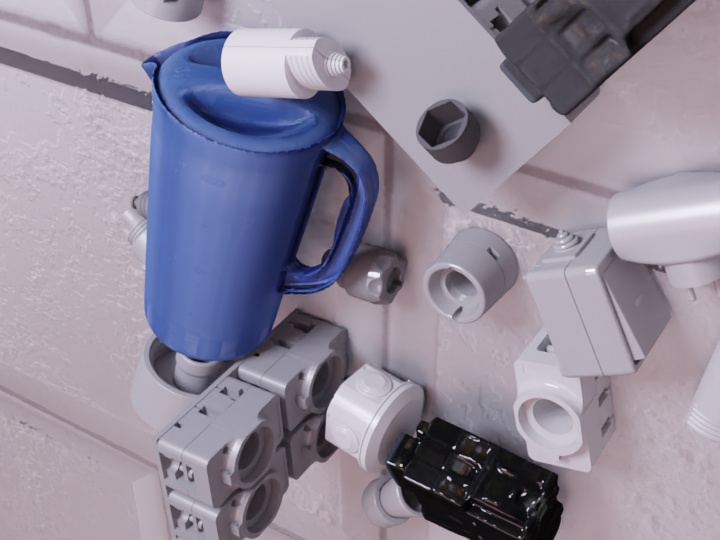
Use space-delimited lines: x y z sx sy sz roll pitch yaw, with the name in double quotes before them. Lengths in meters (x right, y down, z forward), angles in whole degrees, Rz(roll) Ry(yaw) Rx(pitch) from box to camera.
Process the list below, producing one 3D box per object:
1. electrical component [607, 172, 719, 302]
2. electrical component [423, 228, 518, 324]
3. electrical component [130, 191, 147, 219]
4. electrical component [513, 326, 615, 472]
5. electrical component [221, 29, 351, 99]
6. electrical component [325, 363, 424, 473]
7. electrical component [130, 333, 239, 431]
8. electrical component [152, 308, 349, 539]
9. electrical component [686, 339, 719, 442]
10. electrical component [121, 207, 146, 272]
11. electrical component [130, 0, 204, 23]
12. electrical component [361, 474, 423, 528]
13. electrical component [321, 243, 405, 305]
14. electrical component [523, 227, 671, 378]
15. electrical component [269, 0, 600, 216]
"electrical component" 0.201 -0.016 0.656 0.077 0.044 0.079 -8 115 41
"electrical component" 0.077 0.005 0.764 0.055 0.047 0.055 20 130 26
"electrical component" -0.163 -0.053 0.913 0.078 0.040 0.040 11 126 32
"electrical component" 0.146 0.094 0.769 0.050 0.056 0.089 8 124 34
"electrical component" -0.042 -0.129 0.672 0.081 0.043 0.043 8 124 33
"electrical component" 0.012 0.120 0.874 0.051 0.080 0.080 28 134 27
"electrical component" -0.147 0.092 0.960 0.108 0.108 0.060 31 128 16
"electrical component" -0.076 0.130 0.871 0.060 0.186 0.105 17 129 28
"electrical component" 0.241 0.081 0.695 0.043 0.043 0.081 26 133 21
"electrical component" -0.184 -0.029 0.945 0.062 0.048 0.048 47 137 11
"electrical component" -0.134 -0.212 0.768 0.055 0.055 0.047 36 132 12
"electrical component" 0.034 0.199 0.939 0.045 0.045 0.055 52 137 -5
"electrical component" 0.000 0.000 0.823 0.062 0.043 0.043 17 129 29
"electrical component" 0.155 0.015 0.700 0.061 0.062 0.096 -8 115 41
"electrical component" 0.047 -0.142 0.673 0.186 0.060 0.105 47 136 0
